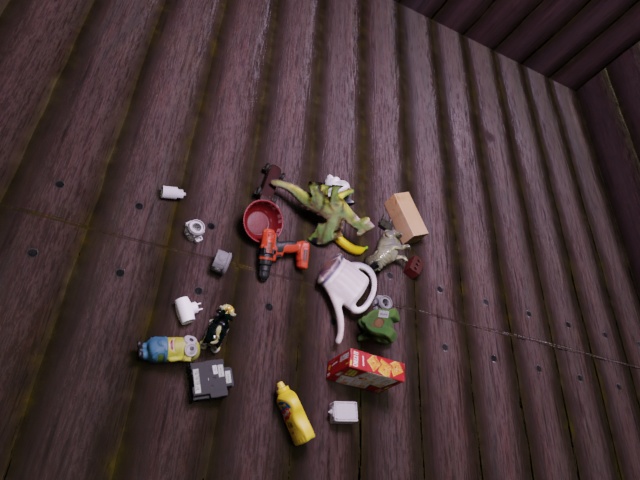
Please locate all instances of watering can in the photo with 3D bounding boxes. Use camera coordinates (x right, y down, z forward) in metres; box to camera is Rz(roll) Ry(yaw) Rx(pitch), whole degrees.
[{"bbox_3d":[0.082,0.193,1.883,0.224,0.102,0.355,40,51,-2],"label":"watering can"}]

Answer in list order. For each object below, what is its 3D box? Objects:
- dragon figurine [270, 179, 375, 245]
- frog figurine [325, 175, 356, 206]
[{"bbox_3d":[0.006,-0.099,1.965,0.410,0.122,0.242,6,94,4],"label":"dragon figurine"},{"bbox_3d":[0.058,-0.204,2.088,0.122,0.135,0.162,5,61,-47],"label":"frog figurine"}]
